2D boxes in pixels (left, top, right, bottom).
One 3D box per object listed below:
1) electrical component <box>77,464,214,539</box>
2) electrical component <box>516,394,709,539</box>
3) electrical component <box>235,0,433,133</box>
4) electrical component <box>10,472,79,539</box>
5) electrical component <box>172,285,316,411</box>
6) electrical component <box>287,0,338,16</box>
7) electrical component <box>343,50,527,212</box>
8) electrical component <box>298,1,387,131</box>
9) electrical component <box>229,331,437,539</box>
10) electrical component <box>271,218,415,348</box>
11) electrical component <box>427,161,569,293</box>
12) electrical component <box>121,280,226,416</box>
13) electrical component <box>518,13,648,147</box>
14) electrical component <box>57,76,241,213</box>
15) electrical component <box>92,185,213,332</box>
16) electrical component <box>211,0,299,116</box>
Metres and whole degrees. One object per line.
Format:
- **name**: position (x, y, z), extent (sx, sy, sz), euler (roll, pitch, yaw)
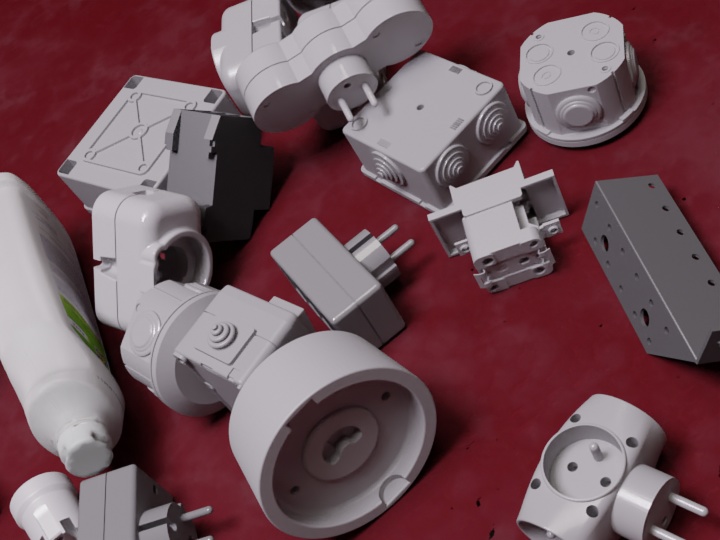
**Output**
- **electrical component**: position (-0.118, 0.156, 0.618), extent (0.076, 0.047, 0.083), euler (-20, 48, 12)
- **electrical component**: position (0.130, 0.111, 0.529), extent (0.079, 0.044, 0.077), euler (21, 66, 37)
- **electrical component**: position (-0.012, -0.133, 0.725), extent (0.138, 0.052, 0.073), euler (-31, 65, 10)
- **electrical component**: position (-0.188, 0.154, 0.662), extent (0.040, 0.040, 0.046), euler (-40, 54, -7)
- **electrical component**: position (-0.058, 0.052, 0.636), extent (0.062, 0.096, 0.061), euler (21, 66, 38)
- **electrical component**: position (-0.020, -0.248, 0.852), extent (0.099, 0.099, 0.064), euler (-29, 41, 4)
- **electrical component**: position (0.049, -0.095, 0.729), extent (0.099, 0.048, 0.100), euler (-47, 48, -11)
- **electrical component**: position (-0.016, -0.154, 0.806), extent (0.059, 0.053, 0.095), euler (-16, 49, 15)
- **electrical component**: position (-0.019, 0.084, 0.587), extent (0.108, 0.108, 0.060), euler (-41, 41, -7)
- **electrical component**: position (0.000, 0.000, 0.681), extent (0.076, 0.047, 0.083), euler (-39, 47, -6)
- **electrical component**: position (0.088, -0.024, 0.659), extent (0.081, 0.042, 0.063), euler (-20, 50, 13)
- **electrical component**: position (-0.106, 0.047, 0.677), extent (0.051, 0.080, 0.080), euler (21, 66, 43)
- **electrical component**: position (0.144, -0.124, 0.703), extent (0.080, 0.051, 0.080), euler (-14, 50, 17)
- **electrical component**: position (-0.155, -0.088, 0.823), extent (0.109, 0.056, 0.108), euler (15, 63, 35)
- **electrical component**: position (-0.139, -0.004, 0.723), extent (0.059, 0.095, 0.054), euler (14, 21, 34)
- **electrical component**: position (-0.079, -0.169, 0.850), extent (0.059, 0.053, 0.095), euler (-18, 49, 14)
